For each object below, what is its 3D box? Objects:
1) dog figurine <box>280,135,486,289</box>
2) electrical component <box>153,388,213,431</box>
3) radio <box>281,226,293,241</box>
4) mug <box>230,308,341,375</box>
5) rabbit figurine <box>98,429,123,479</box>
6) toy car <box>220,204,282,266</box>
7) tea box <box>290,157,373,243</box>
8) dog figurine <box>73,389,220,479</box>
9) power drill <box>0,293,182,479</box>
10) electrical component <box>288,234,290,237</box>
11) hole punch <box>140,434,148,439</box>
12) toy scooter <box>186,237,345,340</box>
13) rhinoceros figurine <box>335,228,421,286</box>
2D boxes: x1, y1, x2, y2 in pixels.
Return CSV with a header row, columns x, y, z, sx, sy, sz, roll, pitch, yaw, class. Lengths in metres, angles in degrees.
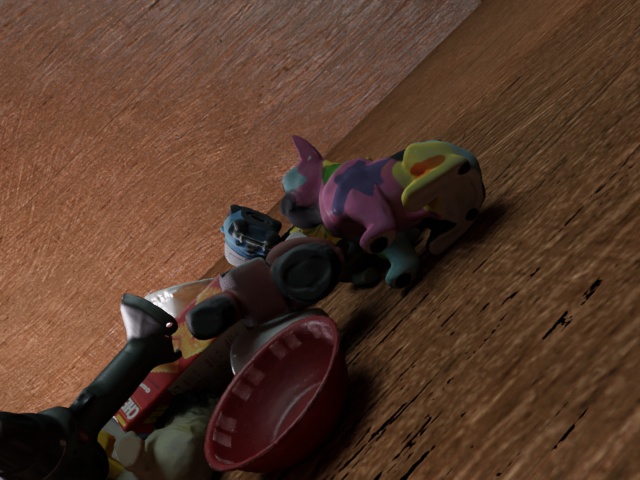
x,y,z,sx,sy,sz,roll,pitch,yaw,class
0.052,-0.064,0.612,0.191,0.108,0.219,-43,47,3,dog figurine
-0.176,0.239,0.696,0.102,0.078,0.045,-51,38,-7,electrical component
-0.056,0.042,0.992,0.131,0.073,0.230,-40,10,22,radio
-0.029,0.118,0.597,0.107,0.080,0.109,-29,10,19,mug
-0.282,0.337,0.659,0.173,0.122,0.162,-54,8,52,rabbit figurine
-0.134,0.004,1.013,0.162,0.109,0.102,-115,47,-67,toy car
0.046,-0.040,0.864,0.169,0.098,0.068,-49,10,-19,tea box
-0.172,0.256,0.573,0.172,0.121,0.190,-41,-4,1,dog figurine
-0.229,0.157,0.546,0.231,0.086,0.207,99,-167,-51,power drill
-0.002,-0.003,0.896,0.063,0.094,0.021,-63,6,-12,electrical component
-0.315,0.291,0.964,0.142,0.092,0.116,-36,16,20,hole punch
-0.058,0.050,0.607,0.184,0.075,0.135,-25,3,2,toy scooter
0.087,-0.017,0.713,0.190,0.073,0.112,-47,0,-8,rhinoceros figurine
